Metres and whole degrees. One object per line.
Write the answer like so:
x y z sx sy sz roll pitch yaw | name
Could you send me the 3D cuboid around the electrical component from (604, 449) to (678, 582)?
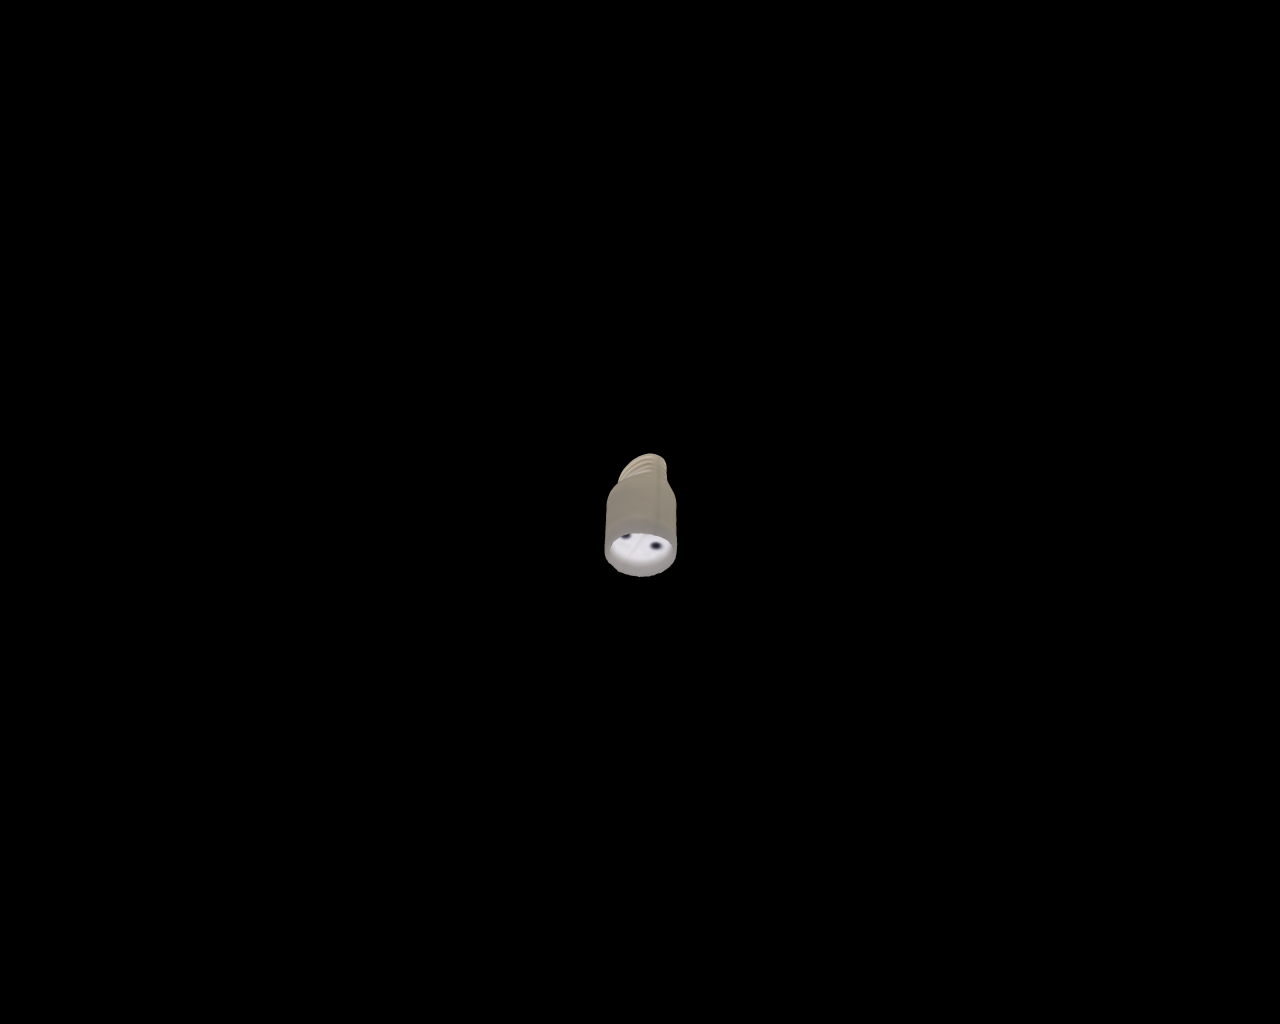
0.001 -0.003 0.650 0.043 0.081 0.043 0 -44 0 | electrical component
